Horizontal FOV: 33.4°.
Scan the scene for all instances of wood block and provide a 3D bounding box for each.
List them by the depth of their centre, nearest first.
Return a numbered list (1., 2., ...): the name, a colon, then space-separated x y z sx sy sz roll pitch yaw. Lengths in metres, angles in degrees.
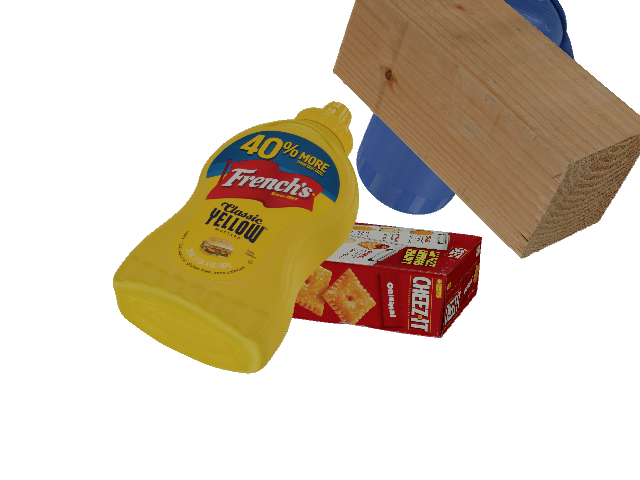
1. wood block: 0.113 -0.098 0.742 0.090 0.091 0.206 -22 57 -34

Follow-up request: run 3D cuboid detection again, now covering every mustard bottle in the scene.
1. mustard bottle: -0.031 -0.016 0.630 0.096 0.191 0.058 21 -37 19

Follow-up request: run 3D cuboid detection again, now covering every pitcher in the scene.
1. pitcher: 0.109 -0.141 0.999 0.144 0.149 0.243 -8 -33 -26

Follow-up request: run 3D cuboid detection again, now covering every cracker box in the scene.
1. cracker box: 0.039 0.033 1.070 0.214 0.072 0.164 7 15 19
